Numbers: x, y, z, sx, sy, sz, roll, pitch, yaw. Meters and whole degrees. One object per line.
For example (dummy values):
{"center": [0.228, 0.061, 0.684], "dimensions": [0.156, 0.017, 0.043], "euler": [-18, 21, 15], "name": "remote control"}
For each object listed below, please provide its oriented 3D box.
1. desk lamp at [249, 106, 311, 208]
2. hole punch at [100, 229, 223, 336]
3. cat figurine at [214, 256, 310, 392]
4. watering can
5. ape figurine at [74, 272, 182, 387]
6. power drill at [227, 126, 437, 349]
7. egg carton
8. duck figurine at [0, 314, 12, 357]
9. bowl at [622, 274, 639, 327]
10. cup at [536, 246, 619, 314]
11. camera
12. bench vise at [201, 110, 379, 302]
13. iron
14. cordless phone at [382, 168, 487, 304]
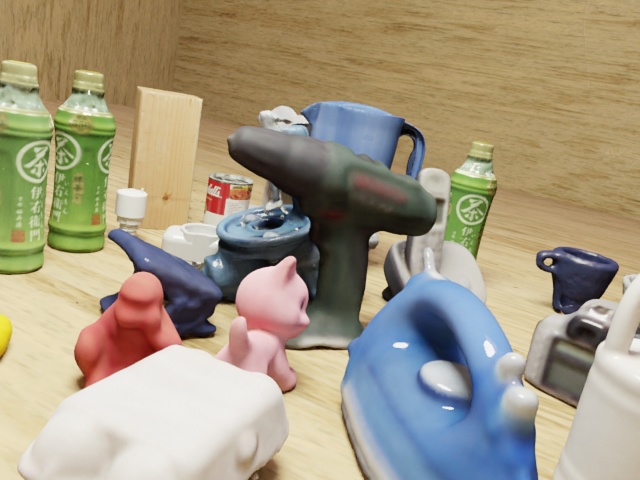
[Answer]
{"center": [-0.063, -0.117, 0.979], "dimensions": [0.118, 0.213, 0.202], "euler": [5, 15, -20], "name": "desk lamp"}
{"center": [-0.154, 0.038, 0.564], "dimensions": [0.101, 0.091, 0.108], "euler": [-1, 18, -38], "name": "hole punch"}
{"center": [-0.048, 0.069, 0.471], "dimensions": [0.067, 0.118, 0.128], "euler": [14, 15, 13], "name": "cat figurine"}
{"center": [0.238, 0.107, 0.384], "dimensions": [0.101, 0.194, 0.172], "euler": [8, 15, -12], "name": "watering can"}
{"center": [-0.146, 0.070, 0.448], "dimensions": [0.078, 0.092, 0.076], "euler": [11, 14, 1], "name": "ape figurine"}
{"center": [0.005, 0.002, 0.585], "dimensions": [0.230, 0.208, 0.075], "euler": [4, 16, -25], "name": "power drill"}
{"center": [-0.088, 0.121, 0.341], "dimensions": [0.107, 0.069, 0.151], "euler": [16, 15, 20], "name": "egg carton"}
{"center": [-0.283, 0.046, 0.448], "dimensions": [0.078, 0.086, 0.104], "euler": [0, 18, -36], "name": "duck figurine"}
{"center": [0.508, 0.110, 0.811], "dimensions": [0.167, 0.075, 0.167], "euler": [10, 14, -2], "name": "bowl"}
{"center": [0.367, 0.064, 0.843], "dimensions": [0.118, 0.095, 0.091], "euler": [9, 14, -6], "name": "cup"}
{"center": [0.307, 0.116, 0.588], "dimensions": [0.142, 0.101, 0.137], "euler": [23, 19, 39], "name": "camera"}
{"center": [-0.029, -0.035, 0.680], "dimensions": [0.208, 0.220, 0.121], "euler": [-3, 20, -42], "name": "bench vise"}
{"center": [0.096, 0.104, 0.395], "dimensions": [0.119, 0.141, 0.258], "euler": [8, 15, -12], "name": "iron"}
{"center": [0.161, 0.003, 0.743], "dimensions": [0.148, 0.185, 0.093], "euler": [0, 18, -37], "name": "cordless phone"}
